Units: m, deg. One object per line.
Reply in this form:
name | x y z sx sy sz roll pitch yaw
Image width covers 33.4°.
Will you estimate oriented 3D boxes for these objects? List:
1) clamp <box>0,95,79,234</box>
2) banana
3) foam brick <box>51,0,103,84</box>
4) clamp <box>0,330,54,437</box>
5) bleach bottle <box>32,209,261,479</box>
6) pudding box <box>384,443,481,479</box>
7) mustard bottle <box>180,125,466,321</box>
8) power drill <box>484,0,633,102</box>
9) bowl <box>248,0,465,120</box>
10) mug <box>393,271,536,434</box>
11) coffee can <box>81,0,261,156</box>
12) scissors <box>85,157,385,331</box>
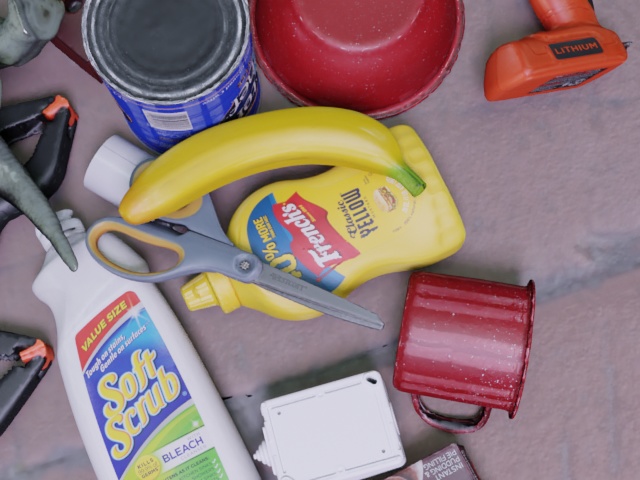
clamp | -0.245 -0.040 0.746 0.120 0.039 0.171 34 75 6
banana | -0.033 -0.053 0.688 0.197 0.037 0.069 -7 53 -8
foam brick | -0.171 -0.160 0.759 0.078 0.051 0.053 39 83 6
clamp | -0.286 0.107 0.720 0.210 0.036 0.164 -30 80 -7
bleach bottle | -0.129 0.097 0.712 0.102 0.068 0.251 -29 79 -6
pudding box | 0.063 0.197 0.693 0.113 0.039 0.090 -30 74 6
mustard bottle | -0.005 0.001 0.729 0.191 0.058 0.096 -25 80 -4
power drill | 0.127 -0.194 0.738 0.184 0.057 0.187 -12 83 -27
bowl | 0.026 -0.169 0.760 0.162 0.055 0.162 0 80 0
mug | 0.092 0.076 0.709 0.081 0.093 0.117 9 116 6
coffee can | -0.093 -0.118 0.707 0.103 0.140 0.103 0 80 0
scissors | -0.051 -0.001 0.693 0.202 0.016 0.096 8 72 7
